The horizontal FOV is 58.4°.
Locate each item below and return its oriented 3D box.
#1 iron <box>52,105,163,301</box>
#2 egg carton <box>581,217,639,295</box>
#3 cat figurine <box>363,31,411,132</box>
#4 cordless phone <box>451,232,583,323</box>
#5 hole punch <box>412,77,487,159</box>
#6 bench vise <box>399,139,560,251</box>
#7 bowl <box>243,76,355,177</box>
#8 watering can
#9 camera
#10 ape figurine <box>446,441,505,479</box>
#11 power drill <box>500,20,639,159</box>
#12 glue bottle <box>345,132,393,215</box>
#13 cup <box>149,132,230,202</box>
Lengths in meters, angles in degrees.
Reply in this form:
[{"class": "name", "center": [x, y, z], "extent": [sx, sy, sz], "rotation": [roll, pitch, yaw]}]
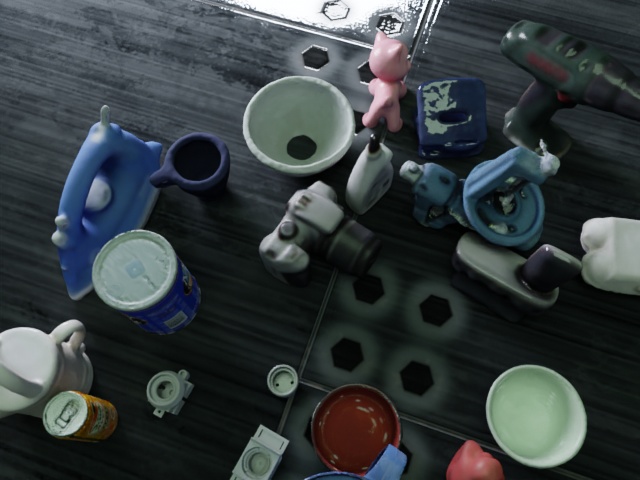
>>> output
[{"class": "iron", "center": [-0.317, -0.054, 0.799], "extent": [0.118, 0.141, 0.258], "rotation": [13, 70, 6]}, {"class": "egg carton", "center": [0.439, 0.026, 0.797], "extent": [0.150, 0.069, 0.107], "rotation": [7, 69, 3]}, {"class": "cat figurine", "center": [0.106, -0.250, 0.882], "extent": [0.067, 0.118, 0.128], "rotation": [6, 69, 3]}, {"class": "cordless phone", "center": [0.251, 0.026, 0.737], "extent": [0.147, 0.185, 0.094], "rotation": [28, 72, 11]}, {"class": "hole punch", "center": [0.200, -0.184, 0.870], "extent": [0.108, 0.091, 0.101], "rotation": [-5, 69, -1]}, {"class": "bench vise", "center": [0.210, -0.059, 0.752], "extent": [0.207, 0.220, 0.121], "rotation": [4, 69, 3]}, {"class": "bowl", "center": [-0.030, -0.161, 0.872], "extent": [0.167, 0.075, 0.167], "rotation": [0, 69, 1]}, {"class": "watering can", "center": [-0.362, 0.163, 0.687], "extent": [0.100, 0.194, 0.173], "rotation": [20, 70, 9]}, {"class": "camera", "center": [0.007, 0.003, 0.795], "extent": [0.136, 0.101, 0.143], "rotation": [32, 73, 12]}, {"class": "ape figurine", "center": [0.194, 0.281, 0.689], "extent": [0.076, 0.092, 0.078], "rotation": [-11, 69, -3]}, {"class": "power drill", "center": [0.344, -0.197, 0.810], "extent": [0.076, 0.208, 0.229], "rotation": [-41, 74, -14]}, {"class": "glue bottle", "center": [0.072, -0.099, 0.794], "extent": [0.037, 0.173, 0.078], "rotation": [42, 75, 16]}, {"class": "cup", "center": [-0.182, -0.090, 0.836], "extent": [0.118, 0.095, 0.091], "rotation": [-24, 70, -8]}]
